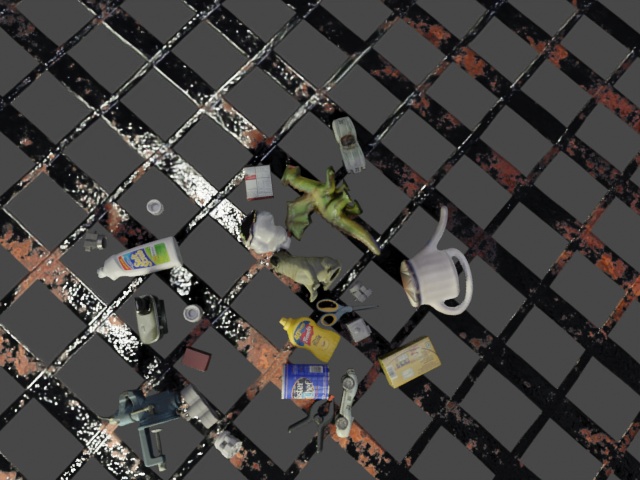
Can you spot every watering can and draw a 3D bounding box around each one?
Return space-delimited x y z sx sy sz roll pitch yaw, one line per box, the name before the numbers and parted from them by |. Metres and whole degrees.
watering can | 0.363 0.076 1.658 0.225 0.103 0.350 -13 82 -6

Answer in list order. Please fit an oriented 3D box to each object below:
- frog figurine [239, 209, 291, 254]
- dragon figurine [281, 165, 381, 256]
frog figurine | -0.173 -0.024 1.658 0.158 0.121 0.139 16 67 -38
dragon figurine | 0.005 -0.085 1.686 0.242 0.122 0.413 -29 80 9
